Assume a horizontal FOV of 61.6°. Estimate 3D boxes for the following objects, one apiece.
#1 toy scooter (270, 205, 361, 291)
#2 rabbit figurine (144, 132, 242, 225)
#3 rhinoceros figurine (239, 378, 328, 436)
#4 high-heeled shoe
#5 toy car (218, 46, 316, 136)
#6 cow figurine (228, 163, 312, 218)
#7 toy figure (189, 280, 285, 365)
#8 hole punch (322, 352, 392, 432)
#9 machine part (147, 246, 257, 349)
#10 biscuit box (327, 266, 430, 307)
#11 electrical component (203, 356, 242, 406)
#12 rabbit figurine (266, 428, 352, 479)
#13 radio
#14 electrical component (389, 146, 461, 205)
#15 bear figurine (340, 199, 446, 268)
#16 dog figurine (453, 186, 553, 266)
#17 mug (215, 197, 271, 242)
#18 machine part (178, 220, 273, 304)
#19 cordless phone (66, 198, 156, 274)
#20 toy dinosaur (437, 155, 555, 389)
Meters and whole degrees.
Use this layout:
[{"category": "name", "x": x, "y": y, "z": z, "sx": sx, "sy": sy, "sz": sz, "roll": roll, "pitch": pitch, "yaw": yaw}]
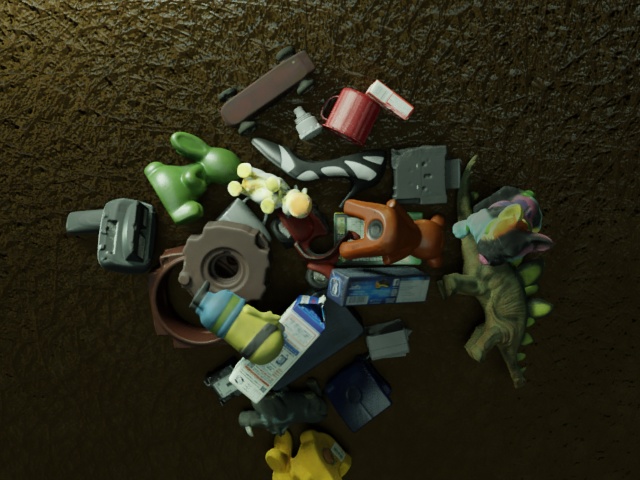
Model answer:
[{"category": "toy scooter", "x": -0.002, "y": -0.003, "z": 1.051, "sx": 0.135, "sy": 0.075, "sz": 0.184, "roll": -36, "pitch": 81, "yaw": 0}, {"category": "rabbit figurine", "x": -0.236, "y": -0.126, "z": 1.036, "sx": 0.170, "sy": 0.121, "sz": 0.159, "roll": -30, "pitch": 93, "yaw": -12}, {"category": "rhinoceros figurine", "x": -0.079, "y": 0.357, "z": 1.137, "sx": 0.190, "sy": 0.073, "sz": 0.112, "roll": -10, "pitch": 105, "yaw": 5}, {"category": "high-heeled shoe", "x": 0.004, "y": -0.167, "z": 1.029, "sx": 0.249, "sy": 0.086, "sz": 0.145, "roll": 34, "pitch": 92, "yaw": -7}, {"category": "toy car", "x": -0.099, "y": -0.281, "z": 1.016, "sx": 0.202, "sy": 0.053, "sz": 0.089, "roll": -33, "pitch": 89, "yaw": 10}, {"category": "cow figurine", "x": -0.080, "y": -0.084, "z": 1.012, "sx": 0.168, "sy": 0.098, "sz": 0.068, "roll": 27, "pitch": 99, "yaw": 19}, {"category": "toy figure", "x": -0.146, "y": 0.148, "z": 0.943, "sx": 0.180, "sy": 0.082, "sz": 0.089, "roll": 31, "pitch": 70, "yaw": -7}, {"category": "hole punch", "x": 0.081, "y": 0.320, "z": 1.120, "sx": 0.142, "sy": 0.092, "sz": 0.115, "roll": -41, "pitch": 95, "yaw": 12}, {"category": "machine part", "x": -0.235, "y": 0.111, "z": 1.081, "sx": 0.202, "sy": 0.087, "sz": 0.200, "roll": -5, "pitch": 101, "yaw": 0}, {"category": "biscuit box", "x": 0.115, "y": 0.088, "z": 1.040, "sx": 0.202, "sy": 0.063, "sz": 0.059, "roll": 1, "pitch": 104, "yaw": -29}, {"category": "electrical component", "x": -0.178, "y": 0.287, "z": 1.134, "sx": 0.119, "sy": 0.048, "sz": 0.074, "roll": -36, "pitch": 99, "yaw": 7}, {"category": "rabbit figurine", "x": -0.044, "y": 0.488, "z": 1.145, "sx": 0.162, "sy": 0.122, "sz": 0.173, "roll": 43, "pitch": 117, "yaw": -5}, {"category": "radio", "x": -0.035, "y": 0.192, "z": 1.103, "sx": 0.229, "sy": 0.073, "sz": 0.131, "roll": -35, "pitch": 98, "yaw": 5}, {"category": "electrical component", "x": 0.203, "y": -0.126, "z": 1.043, "sx": 0.134, "sy": 0.058, "sz": 0.114, "roll": -5, "pitch": 103, "yaw": 2}, {"category": "bear figurine", "x": 0.149, "y": -0.010, "z": 1.024, "sx": 0.132, "sy": 0.195, "sz": 0.120, "roll": 2, "pitch": 86, "yaw": 42}, {"category": "dog figurine", "x": 0.332, "y": -0.027, "z": 0.918, "sx": 0.191, "sy": 0.219, "sz": 0.108, "roll": -39, "pitch": 90, "yaw": -7}, {"category": "mug", "x": -0.144, "y": -0.027, "z": 1.063, "sx": 0.107, "sy": 0.081, "sz": 0.109, "roll": 45, "pitch": 62, "yaw": -13}, {"category": "machine part", "x": -0.173, "y": 0.050, "z": 0.996, "sx": 0.179, "sy": 0.056, "sz": 0.179, "roll": 0, "pitch": 101, "yaw": -1}, {"category": "cordless phone", "x": -0.419, "y": -0.006, "z": 1.047, "sx": 0.184, "sy": 0.088, "sz": 0.146, "roll": -4, "pitch": 71, "yaw": 10}, {"category": "toy dinosaur", "x": 0.336, "y": 0.075, "z": 1.063, "sx": 0.199, "sy": 0.105, "sz": 0.471, "roll": -22, "pitch": 95, "yaw": -3}]
